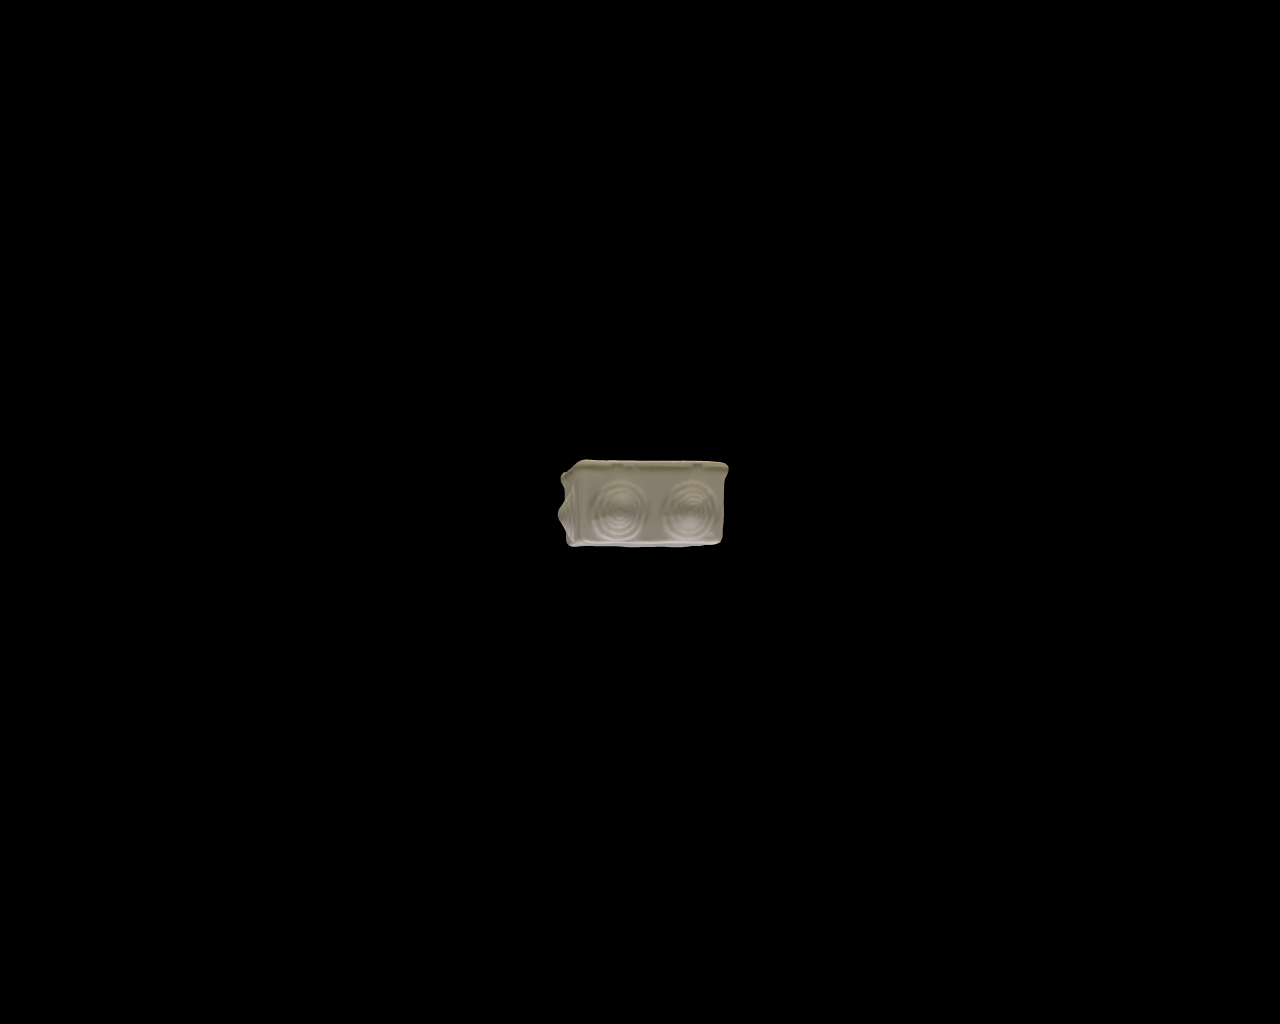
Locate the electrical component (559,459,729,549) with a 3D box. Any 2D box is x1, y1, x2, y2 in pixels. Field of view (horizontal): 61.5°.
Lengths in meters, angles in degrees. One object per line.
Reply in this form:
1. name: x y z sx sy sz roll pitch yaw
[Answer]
1. electrical component: 0.001 -0.003 0.650 0.100 0.048 0.099 1 -3 -11
